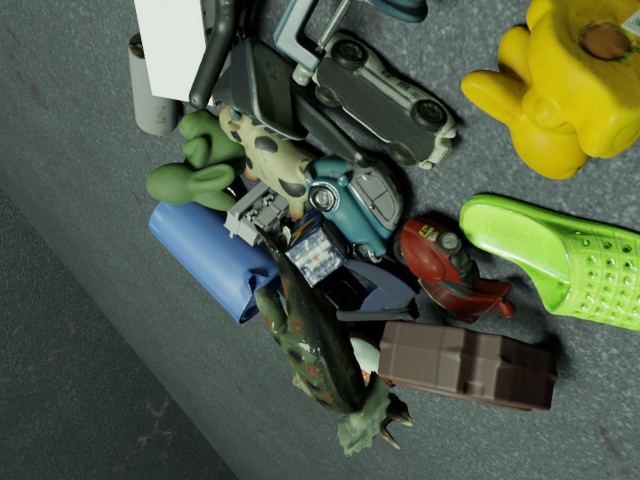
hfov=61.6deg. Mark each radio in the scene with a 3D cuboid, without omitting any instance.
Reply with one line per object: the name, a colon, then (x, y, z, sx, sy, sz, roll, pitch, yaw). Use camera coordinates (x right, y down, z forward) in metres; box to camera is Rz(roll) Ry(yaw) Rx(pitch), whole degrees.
radio: (0.041, 0.132, 0.976, 0.229, 0.073, 0.131, 44, 147, 0)

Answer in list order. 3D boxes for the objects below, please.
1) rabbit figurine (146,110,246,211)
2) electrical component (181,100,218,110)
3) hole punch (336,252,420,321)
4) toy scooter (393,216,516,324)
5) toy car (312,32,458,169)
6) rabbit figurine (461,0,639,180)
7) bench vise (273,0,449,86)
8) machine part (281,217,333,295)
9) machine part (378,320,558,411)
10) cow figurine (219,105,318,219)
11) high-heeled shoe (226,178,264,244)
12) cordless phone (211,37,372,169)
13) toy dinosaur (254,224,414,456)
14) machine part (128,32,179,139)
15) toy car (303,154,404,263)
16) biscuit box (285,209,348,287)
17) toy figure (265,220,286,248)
rabbit figurine: (-0.196, -0.108, 0.888, 0.159, 0.170, 0.121, 32, 146, 23)
electrical component: (-0.201, -0.241, 0.843, 0.021, 0.063, 0.094, 0, 127, 49)
hole punch: (0.085, 0.061, 0.765, 0.116, 0.142, 0.092, 1, 94, 7)
toy scooter: (0.180, 0.047, 0.695, 0.183, 0.075, 0.135, 53, 163, -22)
toy car: (0.071, -0.161, 0.625, 0.202, 0.056, 0.073, 40, 141, 8)
rabbit figurine: (0.206, -0.117, 0.467, 0.162, 0.122, 0.173, 35, 165, 21)
bench vise: (0.016, -0.257, 0.499, 0.223, 0.129, 0.240, 30, 131, -9)
machine part: (-0.025, 0.031, 0.868, 0.138, 0.039, 0.084, 63, -178, -12)
machine part: (0.195, 0.172, 0.732, 0.201, 0.087, 0.201, 22, 164, -36)
cow figurine: (-0.075, -0.136, 0.797, 0.195, 0.085, 0.127, 42, 154, 11)
high-heeled shoe: (-0.114, -0.010, 1.028, 0.248, 0.086, 0.145, 34, 119, -13)
cordless phone: (-0.025, -0.148, 0.647, 0.184, 0.088, 0.146, 43, -167, 20)
toy dinosaur: (0.010, 0.170, 0.782, 0.192, 0.131, 0.404, 35, 160, 53)
machine part: (-0.276, -0.258, 0.900, 0.079, 0.079, 0.243, 39, 147, 11)
toy car: (0.057, -0.055, 0.714, 0.103, 0.109, 0.161, -34, 98, 23)
biscuit box: (-0.002, -0.002, 0.774, 0.059, 0.063, 0.203, 52, -170, -10)
toy figure: (-0.085, -0.017, 0.971, 0.154, 0.058, 0.064, 54, 178, -16)
